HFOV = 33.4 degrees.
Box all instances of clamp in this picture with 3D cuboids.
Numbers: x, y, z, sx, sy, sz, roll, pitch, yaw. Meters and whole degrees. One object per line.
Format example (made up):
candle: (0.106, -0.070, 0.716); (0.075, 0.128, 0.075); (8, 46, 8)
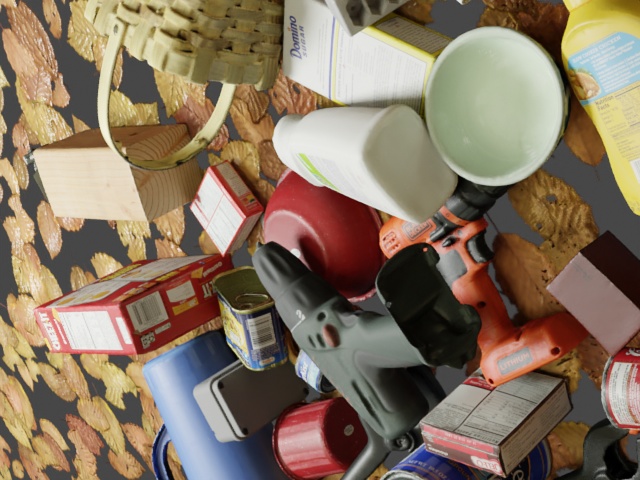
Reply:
clamp: (0.076, 0.205, 1.101); (0.165, 0.036, 0.210); (-5, 108, 13)
clamp: (0.254, 0.210, 0.949); (0.120, 0.039, 0.171); (23, 123, 31)

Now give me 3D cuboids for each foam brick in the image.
foam brick: (0.233, 0.042, 0.855); (0.078, 0.051, 0.053); (48, 135, 16)

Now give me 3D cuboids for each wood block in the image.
wood block: (-0.243, -0.081, 1.274); (0.207, 0.090, 0.090); (4, 115, 47)

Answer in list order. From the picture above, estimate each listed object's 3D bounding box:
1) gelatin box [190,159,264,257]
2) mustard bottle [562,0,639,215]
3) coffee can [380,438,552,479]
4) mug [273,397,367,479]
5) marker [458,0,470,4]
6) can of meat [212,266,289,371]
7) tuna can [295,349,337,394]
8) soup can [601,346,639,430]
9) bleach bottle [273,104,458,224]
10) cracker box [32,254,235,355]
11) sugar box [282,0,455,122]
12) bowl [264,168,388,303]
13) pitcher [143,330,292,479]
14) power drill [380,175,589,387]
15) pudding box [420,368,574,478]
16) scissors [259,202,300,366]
gelatin box: (-0.105, -0.035, 1.195); (0.073, 0.030, 0.089); (54, 145, 15)
mustard bottle: (0.225, -0.116, 0.761); (0.191, 0.058, 0.096); (63, 152, -2)
coffee can: (0.137, 0.226, 1.005); (0.103, 0.140, 0.103); (26, 130, 35)
mug: (0.016, 0.227, 1.192); (0.117, 0.093, 0.082); (40, 142, -23)
marker: (0.080, -0.237, 0.878); (0.121, 0.020, 0.020); (45, 139, 20)
can of meat: (-0.077, 0.089, 1.206); (0.102, 0.057, 0.084); (-139, 35, -57)
tuna can: (0.016, 0.118, 1.116); (0.034, 0.086, 0.086); (36, 136, 26)
soup can: (0.283, 0.120, 0.836); (0.102, 0.068, 0.068); (-3, 111, 48)
bleach bottle: (0.018, -0.082, 0.967); (0.102, 0.068, 0.251); (49, 167, -28)
cracker box: (-0.220, 0.079, 1.290); (0.214, 0.163, 0.072); (-7, 106, 49)
sugar box: (0.042, -0.160, 0.947); (0.176, 0.048, 0.093); (35, 138, 33)
bowl: (-0.007, 0.001, 1.094); (0.162, 0.055, 0.162); (27, 131, 35)
pitcher: (-0.129, 0.244, 1.315); (0.243, 0.149, 0.145); (63, 151, 2)
power drill: (0.152, 0.024, 0.933); (0.188, 0.057, 0.185); (58, 143, 7)
pudding box: (0.159, 0.158, 0.960); (0.090, 0.113, 0.039); (11, 127, 45)
scissors: (-0.042, 0.063, 1.200); (0.202, 0.016, 0.096); (65, 152, 8)
